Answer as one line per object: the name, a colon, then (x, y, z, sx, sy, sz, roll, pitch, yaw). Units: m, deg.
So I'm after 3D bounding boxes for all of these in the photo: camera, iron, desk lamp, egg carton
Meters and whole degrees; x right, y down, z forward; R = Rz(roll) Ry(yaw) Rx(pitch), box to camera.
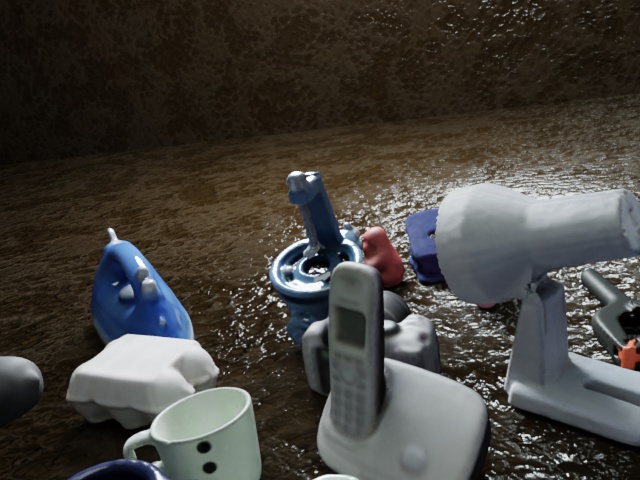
camera: (0.068, 0.102, 0.630, 0.142, 0.101, 0.137, 3, 21, 27)
iron: (-0.239, 0.073, 0.765, 0.119, 0.141, 0.257, -18, 22, -29)
desk lamp: (0.220, 0.051, 0.547, 0.202, 0.214, 0.118, 10, 26, 41)
egg carton: (-0.190, 0.154, 0.622, 0.150, 0.069, 0.107, 0, 20, 21)

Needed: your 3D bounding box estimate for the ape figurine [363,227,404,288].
ape figurine: (0.087, 0.024, 0.863, 0.075, 0.092, 0.078, 5, 23, 32)

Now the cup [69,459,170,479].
cup: (-0.126, 0.212, 0.392, 0.118, 0.095, 0.091, -11, 19, -9)

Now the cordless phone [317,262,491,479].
cordless phone: (0.062, 0.114, 0.466, 0.147, 0.185, 0.094, 9, 25, 39)

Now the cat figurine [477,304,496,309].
cat figurine: (0.225, 0.024, 0.770, 0.128, 0.118, 0.067, -15, 21, -22)

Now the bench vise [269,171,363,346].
bench vise: (-0.005, 0.004, 0.757, 0.121, 0.220, 0.207, -5, 19, 6)

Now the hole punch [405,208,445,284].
hole punch: (0.190, 0.006, 0.877, 0.108, 0.091, 0.101, -8, 19, -1)

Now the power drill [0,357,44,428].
power drill: (-0.266, 0.175, 0.375, 0.229, 0.208, 0.075, -6, 19, 5)
